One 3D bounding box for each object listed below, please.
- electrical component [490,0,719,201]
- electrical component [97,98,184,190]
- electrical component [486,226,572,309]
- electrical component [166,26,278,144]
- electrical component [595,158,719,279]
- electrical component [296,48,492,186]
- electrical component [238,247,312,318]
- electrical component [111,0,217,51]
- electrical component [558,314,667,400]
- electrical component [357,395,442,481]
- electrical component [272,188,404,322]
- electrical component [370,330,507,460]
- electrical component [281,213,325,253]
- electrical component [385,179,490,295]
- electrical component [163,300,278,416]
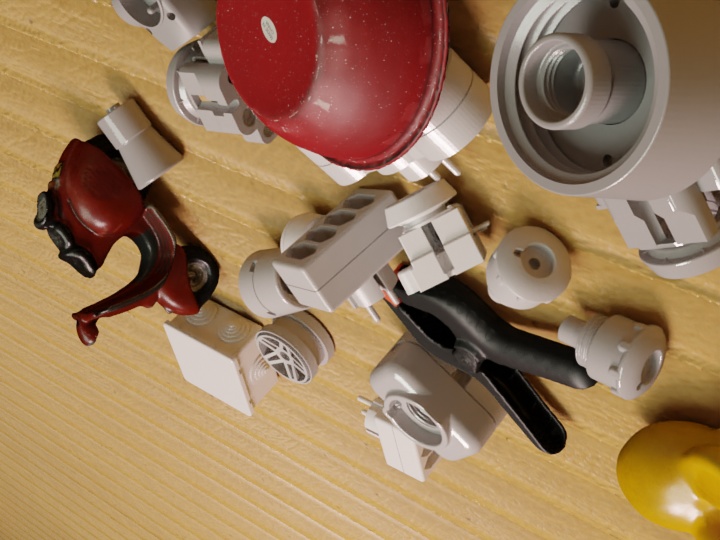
[{"bbox_3d":[0.104,-0.082,0.471,0.108,0.060,0.108,11,105,50],"label":"electrical component"},{"bbox_3d":[-0.176,-0.102,0.849,0.065,0.044,0.044,55,148,-11],"label":"electrical component"},{"bbox_3d":[0.097,0.004,0.658,0.048,0.048,0.062,42,157,1],"label":"electrical component"},{"bbox_3d":[-0.089,-0.122,0.704,0.057,0.058,0.078,11,138,38],"label":"electrical component"},{"bbox_3d":[0.156,-0.033,0.527,0.078,0.058,0.057,-5,123,52],"label":"electrical component"},{"bbox_3d":[0.028,-0.077,0.627,0.074,0.052,0.138,40,153,-26],"label":"electrical component"},{"bbox_3d":[-0.059,0.008,0.839,0.047,0.055,0.055,-11,121,50],"label":"electrical component"},{"bbox_3d":[-0.137,-0.181,0.696,0.079,0.044,0.077,-10,122,54],"label":"electrical component"},{"bbox_3d":[0.150,0.047,0.651,0.062,0.048,0.048,26,147,39],"label":"electrical component"},{"bbox_3d":[0.030,0.125,0.890,0.077,0.047,0.065,22,144,32],"label":"electrical component"},{"bbox_3d":[0.000,0.000,0.720,0.075,0.083,0.047,56,160,-22],"label":"electrical component"},{"bbox_3d":[0.058,0.094,0.805,0.095,0.059,0.054,45,150,-4],"label":"electrical component"},{"bbox_3d":[-0.024,-0.017,0.773,0.055,0.045,0.045,12,139,42],"label":"electrical component"},{"bbox_3d":[0.046,-0.023,0.671,0.055,0.066,0.048,62,-168,-5],"label":"electrical component"},{"bbox_3d":[-0.129,0.079,1.016,0.100,0.048,0.099,24,146,29],"label":"electrical component"}]
